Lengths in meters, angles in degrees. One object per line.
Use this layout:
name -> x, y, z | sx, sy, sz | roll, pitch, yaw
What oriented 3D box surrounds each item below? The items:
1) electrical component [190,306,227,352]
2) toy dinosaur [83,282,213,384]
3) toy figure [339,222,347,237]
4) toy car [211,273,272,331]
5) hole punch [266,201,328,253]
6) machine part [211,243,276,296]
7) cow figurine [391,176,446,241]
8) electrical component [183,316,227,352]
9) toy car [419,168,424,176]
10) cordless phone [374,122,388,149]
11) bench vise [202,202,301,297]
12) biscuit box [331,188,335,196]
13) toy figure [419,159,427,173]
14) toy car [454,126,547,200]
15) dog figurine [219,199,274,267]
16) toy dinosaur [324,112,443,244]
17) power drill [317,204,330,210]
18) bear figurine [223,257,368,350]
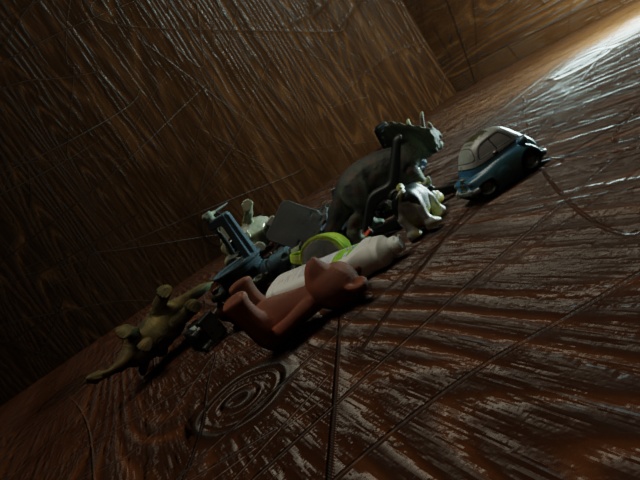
electrical component -> -0.227, 0.184, 1.124 | 0.021, 0.063, 0.094 | -24, 21, 46
toy dinosaur -> -0.371, 0.198, 1.280 | 0.471, 0.105, 0.198 | -42, -9, -49
toy figure -> 0.000, -0.001, 1.287 | 0.180, 0.082, 0.089 | -30, 13, 33
toy car -> -0.143, 0.127, 1.065 | 0.202, 0.089, 0.053 | -22, 14, 45
hole punch -> -0.048, -0.013, 1.215 | 0.092, 0.116, 0.142 | 84, -152, -63
machine part -> -0.165, 0.096, 1.325 | 0.201, 0.087, 0.201 | -33, 9, -8
cow figurine -> 0.178, -0.072, 0.988 | 0.068, 0.098, 0.167 | -36, 6, 28
electrical component -> -0.262, 0.205, 1.191 | 0.075, 0.047, 0.119 | -37, 9, -28
toy car -> 0.184, -0.137, 1.392 | 0.202, 0.073, 0.056 | -24, 9, 48
cordless phone -> 0.190, -0.239, 1.569 | 0.146, 0.184, 0.089 | -34, 13, -9
bench vise -> -0.155, 0.030, 1.135 | 0.224, 0.240, 0.129 | -30, 10, 31
biscuit box -> 0.118, -0.130, 1.370 | 0.063, 0.059, 0.203 | -5, -10, -41
toy figure -> 0.226, -0.170, 1.472 | 0.154, 0.064, 0.057 | -28, -26, 7
toy car -> 0.296, -0.140, 0.930 | 0.162, 0.103, 0.109 | -32, 8, -7
dog figurine -> -0.168, 0.005, 1.317 | 0.172, 0.121, 0.190 | -44, -11, -10
toy dinosaur -> 0.117, -0.119, 1.154 | 0.405, 0.192, 0.131 | -32, 6, -3
power drill -> -0.054, -0.016, 1.561 | 0.207, 0.086, 0.232 | -35, 10, -37
bear figurine -> -0.033, 0.079, 0.828 | 0.196, 0.132, 0.120 | -38, 13, 9
